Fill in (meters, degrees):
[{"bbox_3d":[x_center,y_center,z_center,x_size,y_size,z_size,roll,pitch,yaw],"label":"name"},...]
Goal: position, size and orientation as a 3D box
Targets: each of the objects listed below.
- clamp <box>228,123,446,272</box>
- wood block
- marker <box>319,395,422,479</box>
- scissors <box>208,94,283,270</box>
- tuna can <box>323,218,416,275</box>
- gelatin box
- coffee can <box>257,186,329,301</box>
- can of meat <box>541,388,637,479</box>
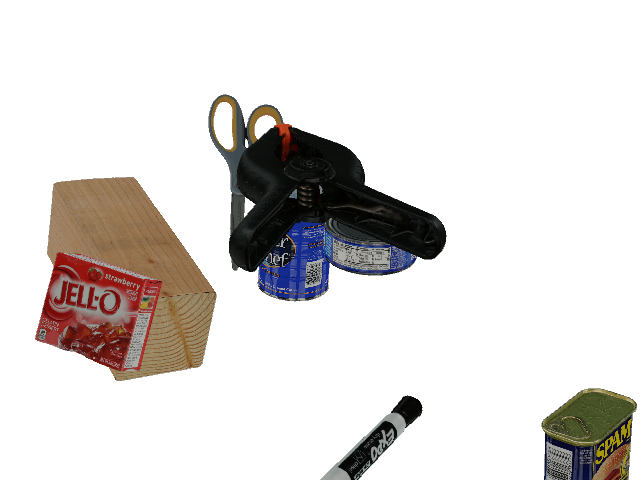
[{"bbox_3d":[-0.014,-0.027,0.634,0.120,0.039,0.172,-2,23,-24],"label":"clamp"},{"bbox_3d":[-0.188,0.030,1.033,0.090,0.091,0.206,-6,36,-31],"label":"wood block"},{"bbox_3d":[0.039,0.146,0.766,0.020,0.020,0.120,0,23,37],"label":"marker"},{"bbox_3d":[-0.076,-0.072,1.223,0.096,0.202,0.016,-12,-6,-14],"label":"scissors"},{"bbox_3d":[0.045,-0.002,0.947,0.086,0.034,0.086,1,25,-1],"label":"tuna can"},{"bbox_3d":[-0.174,0.054,0.831,0.089,0.073,0.030,16,2,25],"label":"gelatin box"},{"bbox_3d":[-0.035,0.000,1.495,0.103,0.140,0.103,3,25,-2],"label":"coffee can"},{"bbox_3d":[0.248,0.198,0.989,0.058,0.084,0.101,14,26,39],"label":"can of meat"}]
